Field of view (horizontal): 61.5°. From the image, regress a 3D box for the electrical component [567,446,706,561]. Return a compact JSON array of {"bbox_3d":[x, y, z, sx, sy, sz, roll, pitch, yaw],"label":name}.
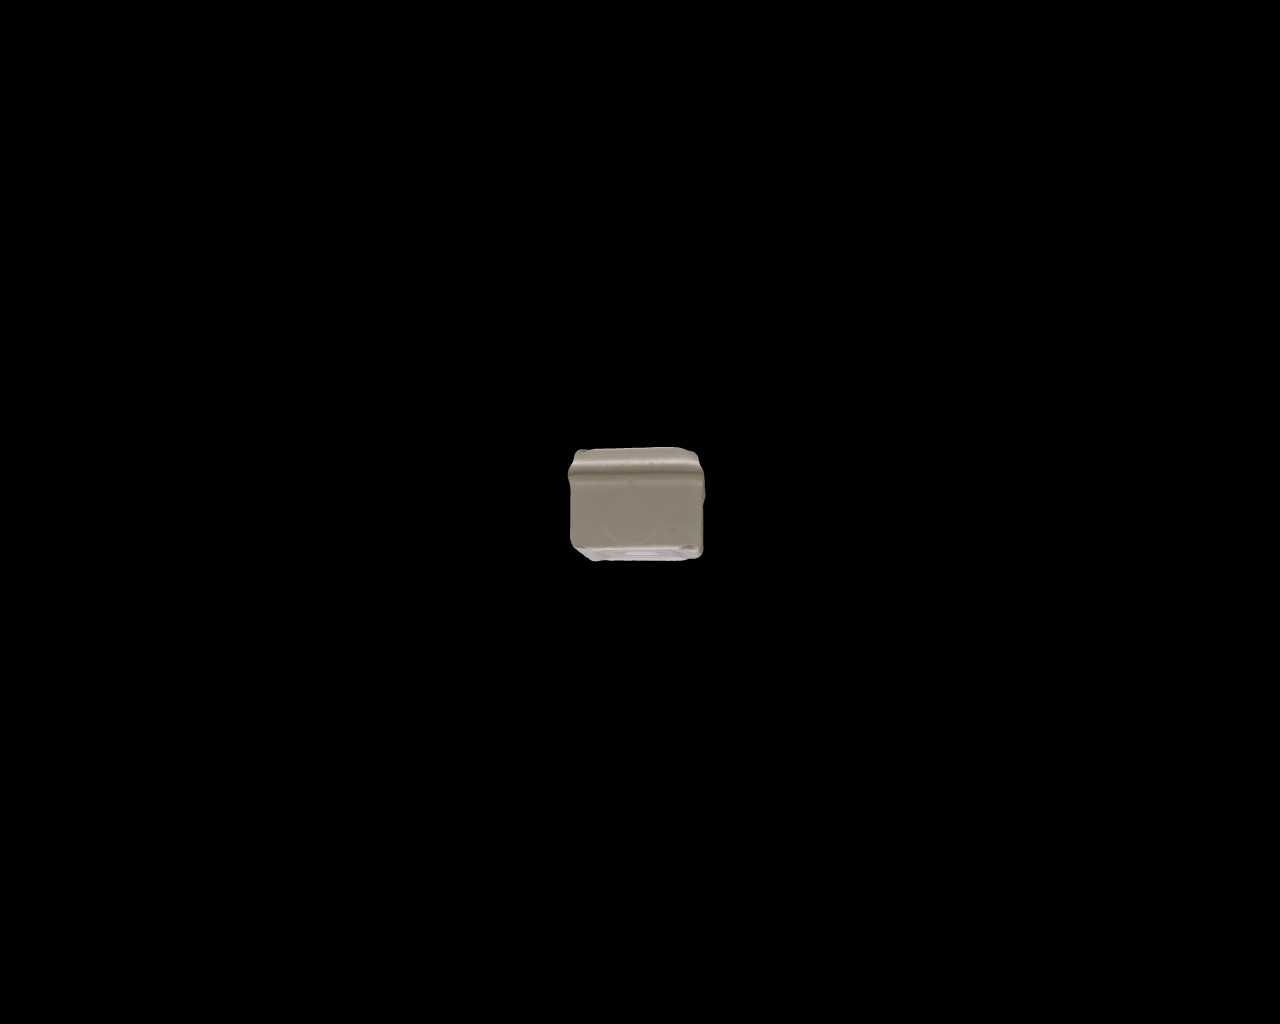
[{"bbox_3d":[0.001,-0.003,0.650,0.078,0.057,0.113,0,-7,4],"label":"electrical component"}]
